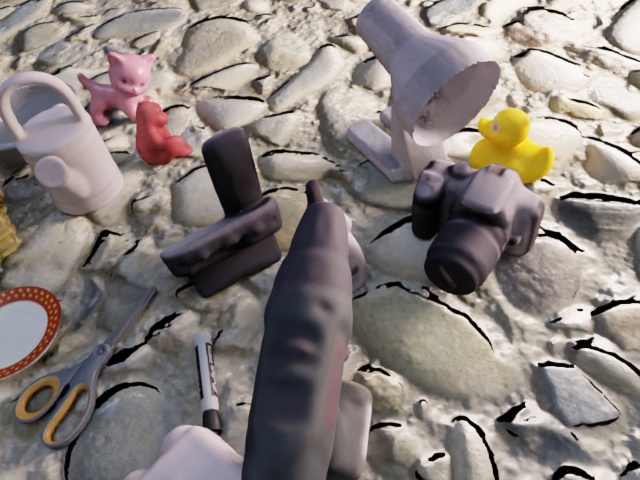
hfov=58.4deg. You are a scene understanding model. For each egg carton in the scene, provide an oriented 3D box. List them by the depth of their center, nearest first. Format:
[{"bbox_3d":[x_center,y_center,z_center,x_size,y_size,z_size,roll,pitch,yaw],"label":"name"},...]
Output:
[{"bbox_3d":[-0.098,0.231,0.485,0.149,0.069,0.107,30,60,30],"label":"egg carton"}]

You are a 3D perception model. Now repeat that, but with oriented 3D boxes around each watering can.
[{"bbox_3d":[-0.340,-0.129,0.752,0.101,0.194,0.172,-35,53,-19],"label":"watering can"}]

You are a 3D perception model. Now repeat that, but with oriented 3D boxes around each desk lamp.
[{"bbox_3d":[0.110,-0.173,0.698,0.118,0.214,0.202,-29,51,-15],"label":"desk lamp"}]

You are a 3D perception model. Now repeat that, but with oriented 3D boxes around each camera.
[{"bbox_3d":[0.157,-0.018,0.632,0.142,0.101,0.137,24,58,27],"label":"camera"}]

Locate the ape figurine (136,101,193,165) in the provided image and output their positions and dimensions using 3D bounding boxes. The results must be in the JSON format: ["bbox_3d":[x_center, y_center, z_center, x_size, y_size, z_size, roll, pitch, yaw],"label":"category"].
[{"bbox_3d":[-0.236,-0.159,0.827,0.076,0.092,0.077,-20,49,-7],"label":"ape figurine"}]

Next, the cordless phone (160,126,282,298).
[{"bbox_3d":[-0.122,-0.037,0.641,0.148,0.185,0.094,-32,52,-17],"label":"cordless phone"}]

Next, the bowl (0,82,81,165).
[{"bbox_3d":[-0.438,-0.169,0.882,0.167,0.075,0.167,-5,49,6],"label":"bowl"}]

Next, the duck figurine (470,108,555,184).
[{"bbox_3d":[0.242,-0.124,0.718,0.104,0.086,0.078,18,55,24],"label":"duck figurine"}]

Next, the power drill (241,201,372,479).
[{"bbox_3d":[-0.003,0.114,0.476,0.075,0.209,0.229,2,50,12],"label":"power drill"}]

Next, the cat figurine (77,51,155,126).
[{"bbox_3d":[-0.315,-0.248,0.900,0.127,0.118,0.067,-6,49,5],"label":"cat figurine"}]

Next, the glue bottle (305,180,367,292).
[{"bbox_3d":[0.005,0.002,0.593,0.078,0.173,0.037,-29,51,-14],"label":"glue bottle"}]
